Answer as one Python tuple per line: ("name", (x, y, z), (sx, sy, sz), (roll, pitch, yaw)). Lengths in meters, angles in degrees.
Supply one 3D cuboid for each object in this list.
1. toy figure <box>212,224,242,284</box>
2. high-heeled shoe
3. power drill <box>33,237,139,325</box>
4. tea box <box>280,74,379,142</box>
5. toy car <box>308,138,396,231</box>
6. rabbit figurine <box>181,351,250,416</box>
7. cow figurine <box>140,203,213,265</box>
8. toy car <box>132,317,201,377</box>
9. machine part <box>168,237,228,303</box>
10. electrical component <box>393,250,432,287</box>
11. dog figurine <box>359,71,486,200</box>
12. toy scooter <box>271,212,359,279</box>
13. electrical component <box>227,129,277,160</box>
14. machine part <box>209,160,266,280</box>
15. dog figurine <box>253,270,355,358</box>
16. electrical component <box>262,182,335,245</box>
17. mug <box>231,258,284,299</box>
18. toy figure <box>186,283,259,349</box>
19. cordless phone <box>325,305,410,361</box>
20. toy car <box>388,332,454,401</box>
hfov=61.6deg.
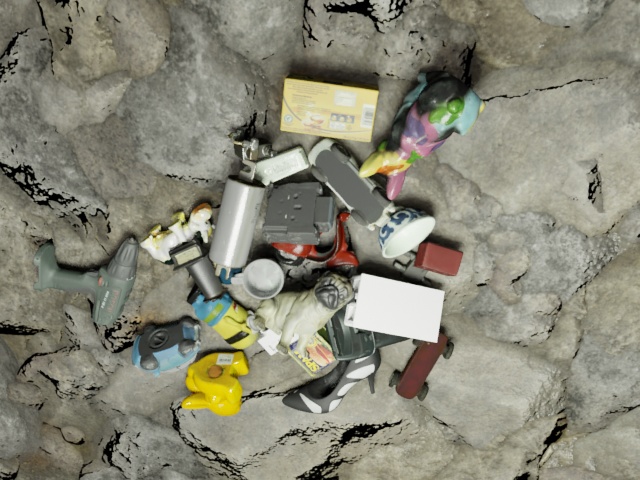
("toy figure", (-0.196, 0.017, 1.124), (0.058, 0.064, 0.154), (16, 116, 40))
("high-heeled shoe", (0.020, 0.306, 1.222), (0.249, 0.086, 0.145), (-12, 110, 5))
("power drill", (-0.507, 0.069, 1.173), (0.207, 0.086, 0.231), (13, 118, -9))
("tea box", (0.017, -0.241, 0.981), (0.170, 0.068, 0.098), (10, 114, 2))
("toy car", (0.059, -0.106, 1.023), (0.202, 0.056, 0.073), (48, 112, 5))
("rabbit figurine", (-0.240, 0.355, 1.252), (0.162, 0.122, 0.173), (-8, 133, 1))
("cow figurine", (-0.278, -0.007, 1.115), (0.167, 0.068, 0.098), (-25, 115, 19))
("toy car", (-0.338, 0.250, 1.227), (0.162, 0.109, 0.102), (-18, 135, 1))
("machine part", (-0.246, 0.066, 1.100), (0.084, 0.039, 0.138), (-28, 107, 10))
("electrical component", (0.202, 0.060, 1.123), (0.094, 0.021, 0.063), (32, 112, -8))
("dog figurine", (0.167, -0.175, 0.943), (0.108, 0.192, 0.219), (33, 97, -16))
("toy scooter", (-0.002, -0.003, 1.087), (0.184, 0.075, 0.135), (16, 104, 3))
("electrical component", (-0.132, -0.179, 1.013), (0.078, 0.102, 0.045), (-12, 117, -18))
("machine part", (-0.161, -0.036, 1.043), (0.079, 0.079, 0.243), (17, 105, -2))
("dog figurine", (-0.034, 0.119, 1.088), (0.172, 0.121, 0.190), (40, 98, 26))
("electrical component", (-0.039, -0.052, 1.039), (0.134, 0.115, 0.058), (0, 159, 12))
("mug", (-0.125, 0.076, 1.109), (0.110, 0.107, 0.080), (-12, 94, 1))
("toy figure", (-0.212, 0.166, 1.181), (0.180, 0.082, 0.089), (36, 124, -15))
("cordless phone", (0.105, 0.174, 1.159), (0.184, 0.089, 0.146), (-12, 82, -14))
("toy car", (0.226, 0.276, 1.201), (0.089, 0.053, 0.202), (24, 118, 6))
